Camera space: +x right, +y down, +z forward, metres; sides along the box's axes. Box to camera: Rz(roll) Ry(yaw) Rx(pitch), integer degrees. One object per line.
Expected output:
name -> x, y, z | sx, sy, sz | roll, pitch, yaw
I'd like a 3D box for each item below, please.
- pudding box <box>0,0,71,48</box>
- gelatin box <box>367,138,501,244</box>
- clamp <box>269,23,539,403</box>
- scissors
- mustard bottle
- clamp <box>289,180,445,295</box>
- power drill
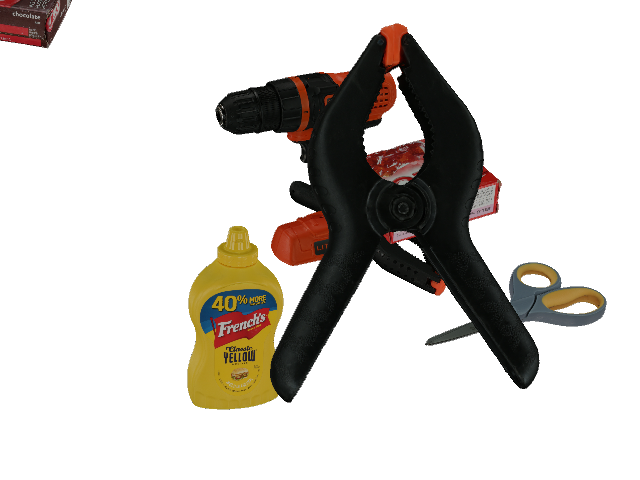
pudding box -> -0.254, -0.204, 0.874 | 0.090, 0.039, 0.113 | 9, 36, -4
gelatin box -> 0.071, -0.039, 0.753 | 0.089, 0.030, 0.073 | -17, 40, -18
clamp -> 0.025, -0.007, 0.478 | 0.120, 0.171, 0.039 | -11, -2, -10
scissors -> 0.159, 0.054, 0.936 | 0.201, 0.016, 0.096 | -4, 33, -25
mustard bottle -> -0.086, 0.077, 1.088 | 0.096, 0.192, 0.058 | -3, 23, -15
clamp -> 0.071, -0.017, 1.228 | 0.164, 0.210, 0.036 | -13, -38, -26
power drill -> -0.012, -0.072, 1.048 | 0.184, 0.188, 0.057 | -12, 30, -22
